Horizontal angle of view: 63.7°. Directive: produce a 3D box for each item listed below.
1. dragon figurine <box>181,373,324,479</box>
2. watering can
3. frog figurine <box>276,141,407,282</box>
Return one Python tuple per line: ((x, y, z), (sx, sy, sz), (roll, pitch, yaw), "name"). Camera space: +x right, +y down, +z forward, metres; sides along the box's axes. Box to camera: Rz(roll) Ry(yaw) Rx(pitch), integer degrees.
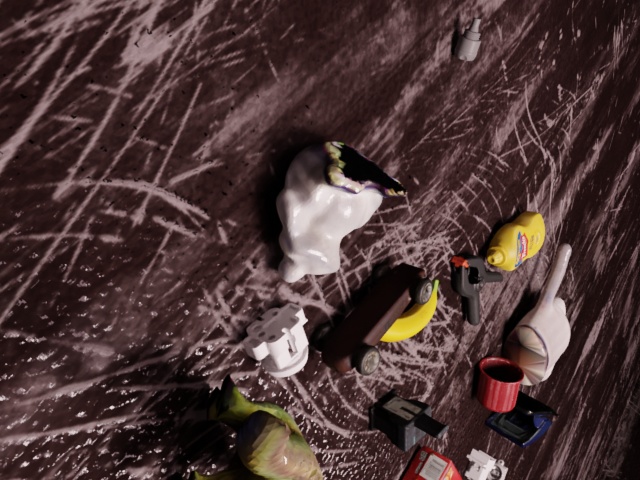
((-0.008, 0.237, 0.503), (0.242, 0.403, 0.124), (25, 63, -10), "dragon figurine")
((0.520, 0.194, 1.207), (0.227, 0.104, 0.342), (-24, 118, -40), "watering can")
((0.002, -0.030, 0.602), (0.138, 0.124, 0.156), (-15, 149, -54), "frog figurine")
